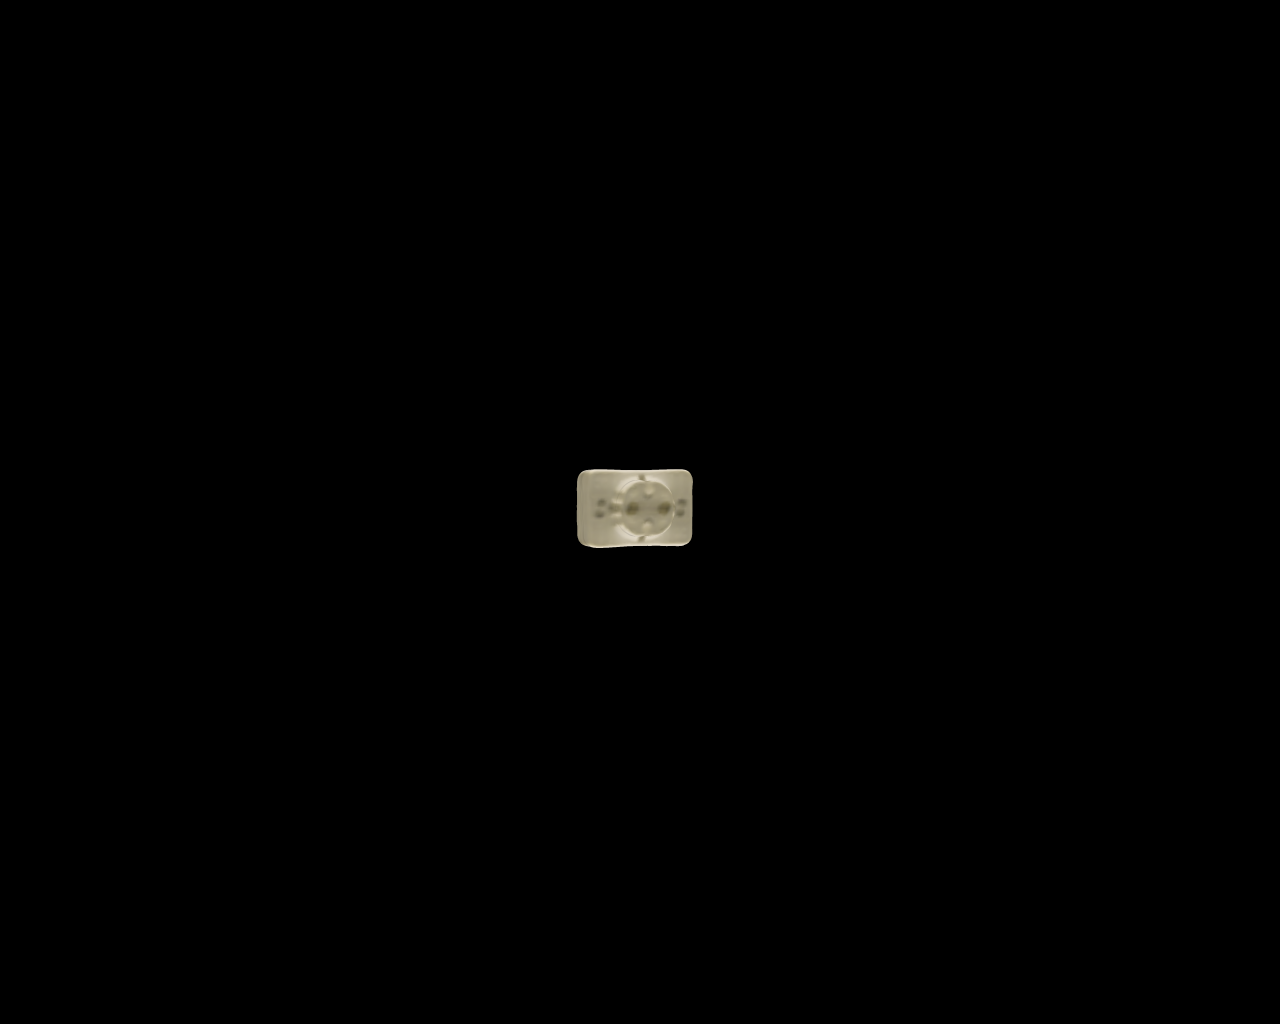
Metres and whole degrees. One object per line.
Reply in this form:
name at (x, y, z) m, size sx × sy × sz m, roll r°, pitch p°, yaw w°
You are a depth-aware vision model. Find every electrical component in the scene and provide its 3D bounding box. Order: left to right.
electrical component at (0.001, -0.003, 0.650) m, size 0.066 × 0.047 × 0.076 m, roll 0°, pitch 0°, yaw -13°
